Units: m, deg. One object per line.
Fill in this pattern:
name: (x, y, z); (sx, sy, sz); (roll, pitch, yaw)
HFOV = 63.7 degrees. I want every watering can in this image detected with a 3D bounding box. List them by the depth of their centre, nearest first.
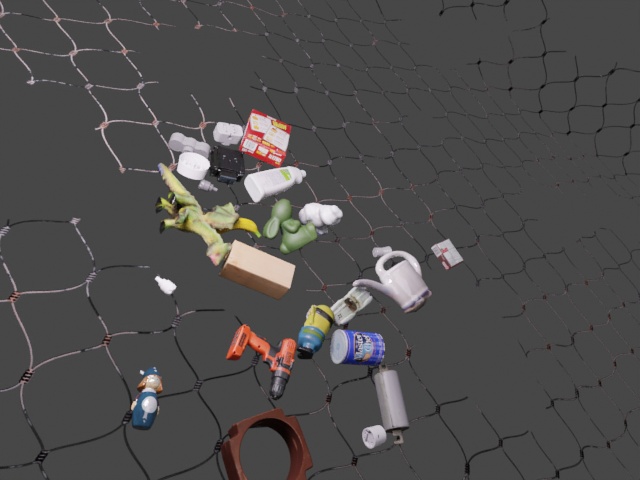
watering can: (0.267, 0.161, 1.807); (0.352, 0.102, 0.226); (-27, 75, -45)

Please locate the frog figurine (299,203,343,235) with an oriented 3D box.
frog figurine: (0.005, -0.091, 1.800); (0.137, 0.156, 0.126); (20, 50, -19)

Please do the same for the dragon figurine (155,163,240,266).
dragon figurine: (-0.373, -0.092, 1.612); (0.242, 0.120, 0.419); (11, 42, -34)
